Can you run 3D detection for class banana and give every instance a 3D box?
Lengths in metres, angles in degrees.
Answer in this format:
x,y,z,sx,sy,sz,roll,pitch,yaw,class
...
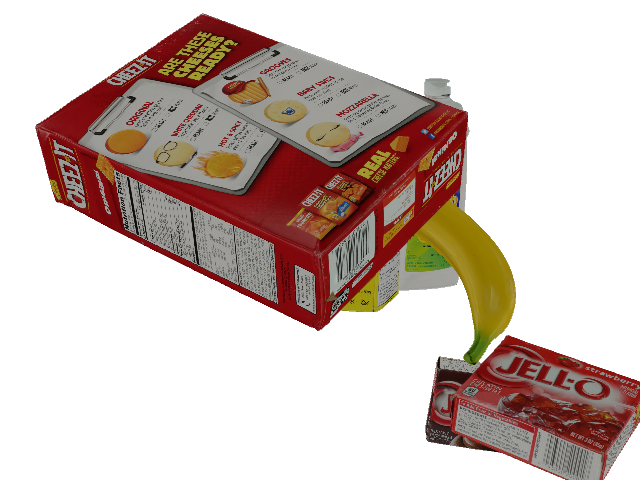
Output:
x,y,z,sx,sy,sz,roll,pitch,yaw,class
0.096,0.006,0.824,0.069,0.037,0.198,-19,49,-16,banana

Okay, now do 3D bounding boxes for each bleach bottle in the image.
x,y,z,sx,sy,sz,roll,pitch,yaw,class
0.126,-0.068,1.289,0.102,0.251,0.068,-3,18,-17,bleach bottle

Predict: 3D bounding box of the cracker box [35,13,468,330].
x,y,z,sx,sy,sz,roll,pitch,yaw,class
-0.040,-0.051,0.670,0.214,0.072,0.164,24,47,26,cracker box

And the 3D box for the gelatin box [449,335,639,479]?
x,y,z,sx,sy,sz,roll,pitch,yaw,class
0.127,0.092,0.594,0.089,0.030,0.073,19,33,28,gelatin box

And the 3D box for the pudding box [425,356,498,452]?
x,y,z,sx,sy,sz,roll,pitch,yaw,class
0.176,0.179,1.157,0.113,0.090,0.039,7,21,3,pudding box

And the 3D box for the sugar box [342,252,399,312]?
x,y,z,sx,sy,sz,roll,pitch,yaw,class
0.049,-0.026,1.021,0.048,0.176,0.093,3,10,17,sugar box
